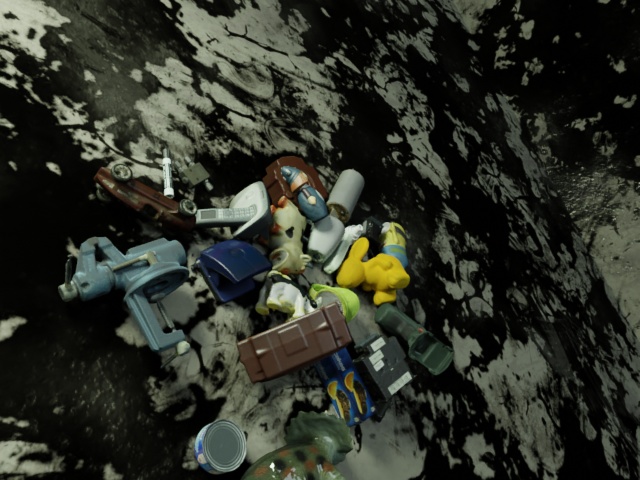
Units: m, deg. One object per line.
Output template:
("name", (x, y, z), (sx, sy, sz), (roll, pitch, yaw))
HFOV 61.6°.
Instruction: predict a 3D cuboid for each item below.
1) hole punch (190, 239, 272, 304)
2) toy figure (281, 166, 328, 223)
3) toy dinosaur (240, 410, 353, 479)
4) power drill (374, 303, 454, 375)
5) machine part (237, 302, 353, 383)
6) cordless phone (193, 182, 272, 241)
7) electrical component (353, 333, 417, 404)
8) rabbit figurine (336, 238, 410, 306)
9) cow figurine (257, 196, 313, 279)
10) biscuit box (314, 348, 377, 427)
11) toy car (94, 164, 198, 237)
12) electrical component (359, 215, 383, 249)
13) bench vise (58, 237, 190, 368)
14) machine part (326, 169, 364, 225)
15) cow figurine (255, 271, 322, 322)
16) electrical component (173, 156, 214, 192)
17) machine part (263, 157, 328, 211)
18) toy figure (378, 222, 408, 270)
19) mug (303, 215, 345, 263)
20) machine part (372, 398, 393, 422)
("hole punch", (-0.176, 0.051, 1.093), (0.142, 0.092, 0.116), (-27, 79, -47))
("toy figure", (-0.038, -0.113, 1.276), (0.058, 0.064, 0.154), (-30, 88, -41))
("toy dinosaur", (-0.064, 0.425, 0.919), (0.405, 0.131, 0.192), (-14, 61, -44))
("power drill", (0.248, 0.248, 1.311), (0.232, 0.086, 0.207), (38, 6, -13))
("machine part", (-0.045, 0.191, 1.005), (0.201, 0.201, 0.087), (-22, 85, -5))
("cordless phone", (-0.200, -0.062, 1.158), (0.184, 0.088, 0.147), (-1, 36, -12))
("electrical component", (0.136, 0.276, 1.187), (0.115, 0.058, 0.134), (-24, 83, -38))
("rabbit figurine", (0.118, 0.076, 1.350), (0.173, 0.122, 0.162), (-2, 60, -25))
("cow figurine", (-0.074, 0.005, 1.232), (0.127, 0.085, 0.195), (34, 39, -22))
("biscuit box", (0.043, 0.294, 1.155), (0.063, 0.059, 0.202), (-16, 74, -49))
("toy car", (-0.330, -0.070, 1.021), (0.202, 0.089, 0.053), (30, 46, -27))
("electrical component", (0.133, -0.028, 1.464), (0.047, 0.075, 0.119), (32, 48, -25))
("bench vise", (-0.304, 0.097, 0.906), (0.223, 0.129, 0.240), (-17, 69, -49))
("machine part", (0.066, -0.117, 1.460), (0.079, 0.079, 0.243), (43, 39, -14))
("cow figurine", (-0.052, 0.135, 1.161), (0.167, 0.068, 0.098), (29, 50, -27))
("electrical component", (-0.276, -0.139, 1.178), (0.094, 0.021, 0.063), (51, 39, -5))
("machine part", (-0.059, -0.132, 1.363), (0.179, 0.056, 0.179), (26, 46, -30))
("toy figure", (0.201, 0.032, 1.487), (0.089, 0.082, 0.180), (37, 35, -40))
("mug", (-0.003, -0.004, 1.313), (0.109, 0.080, 0.107), (28, 50, -5))
("machine part", (0.110, 0.335, 1.211), (0.084, 0.039, 0.139), (-35, 91, -46))
